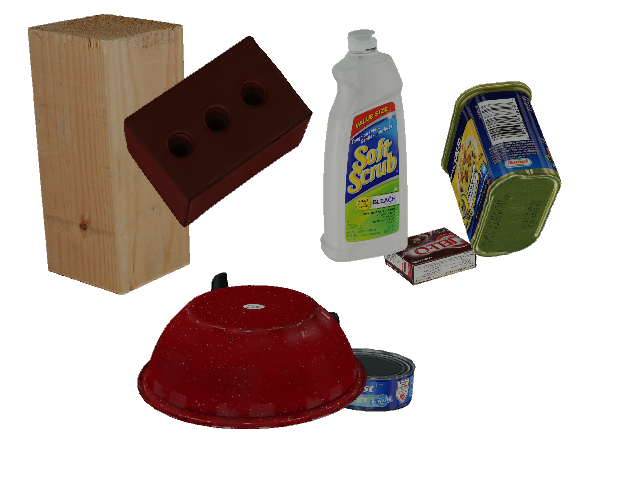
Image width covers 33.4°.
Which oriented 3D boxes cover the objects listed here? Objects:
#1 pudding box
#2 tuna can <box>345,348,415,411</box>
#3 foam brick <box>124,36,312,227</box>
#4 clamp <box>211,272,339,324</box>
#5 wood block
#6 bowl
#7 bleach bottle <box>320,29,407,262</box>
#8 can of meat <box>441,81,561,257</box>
[{"bbox_3d":[0.165,0.023,1.605,0.113,0.039,0.090,-17,26,-20],"label":"pudding box"},{"bbox_3d":[0.042,0.126,0.969,0.086,0.034,0.086,4,11,-1],"label":"tuna can"},{"bbox_3d":[-0.052,-0.054,0.534,0.078,0.053,0.051,-37,-4,-13],"label":"foam brick"},{"bbox_3d":[-0.084,0.104,1.149,0.165,0.036,0.209,14,29,18],"label":"clamp"},{"bbox_3d":[-0.171,-0.074,0.877,0.091,0.206,0.090,15,25,31],"label":"wood block"},{"bbox_3d":[-0.047,0.071,0.743,0.162,0.055,0.162,0,17,0],"label":"bowl"},{"bbox_3d":[0.044,-0.106,1.184,0.102,0.251,0.068,-10,24,-13],"label":"bleach bottle"},{"bbox_3d":[0.130,-0.049,0.771,0.057,0.084,0.102,-6,-34,-9],"label":"can of meat"}]
